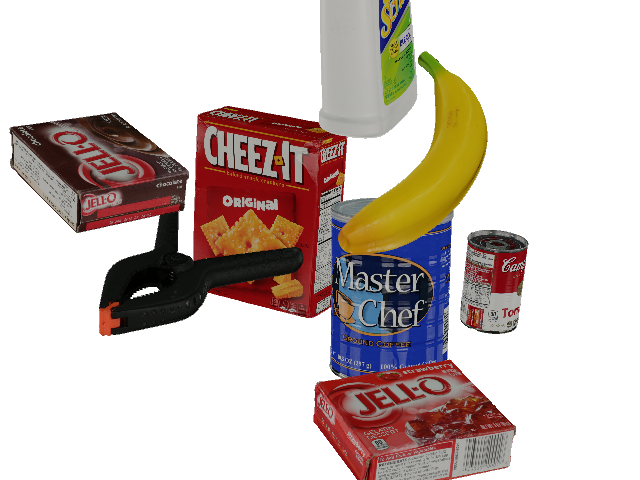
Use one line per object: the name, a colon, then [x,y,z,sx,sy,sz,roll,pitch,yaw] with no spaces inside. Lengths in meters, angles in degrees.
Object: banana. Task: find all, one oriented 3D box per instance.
banana: [0.073,-0.052,0.724,0.070,0.197,0.037,17,-41,10]

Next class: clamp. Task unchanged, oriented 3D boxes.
clamp: [-0.140,0.025,1.001,0.165,0.036,0.209,25,36,30]

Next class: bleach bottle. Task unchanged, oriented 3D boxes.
bleach bottle: [0.034,-0.217,0.873,0.068,0.251,0.102,11,35,26]

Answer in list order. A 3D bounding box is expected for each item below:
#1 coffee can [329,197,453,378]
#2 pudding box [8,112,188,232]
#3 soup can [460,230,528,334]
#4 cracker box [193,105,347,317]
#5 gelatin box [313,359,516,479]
coffee can: [0.059,0.041,0.905,0.103,0.140,0.103,0,12,0]
pudding box: [-0.165,-0.053,0.788,0.089,0.039,0.114,-14,35,-38]
soup can: [0.196,0.047,1.212,0.068,0.102,0.068,3,19,-1]
cracker box: [-0.062,-0.033,1.218,0.164,0.214,0.072,13,22,26]
gelatin box: [0.050,0.100,0.585,0.089,0.030,0.073,-6,26,-22]
